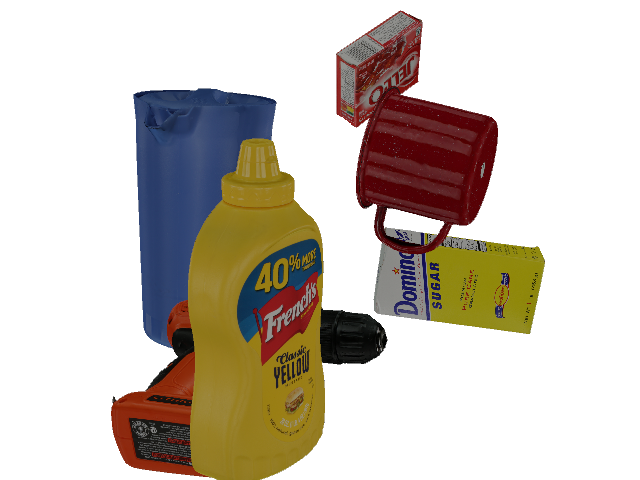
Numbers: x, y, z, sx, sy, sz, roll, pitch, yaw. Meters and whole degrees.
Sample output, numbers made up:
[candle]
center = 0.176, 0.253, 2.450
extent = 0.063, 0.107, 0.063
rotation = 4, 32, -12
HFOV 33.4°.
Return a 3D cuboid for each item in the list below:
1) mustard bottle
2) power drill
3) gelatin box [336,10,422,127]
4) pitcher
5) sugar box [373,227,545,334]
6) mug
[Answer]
[mustard bottle]
center = -0.035, 0.037, 0.616
extent = 0.058, 0.192, 0.096
rotation = 12, 20, 35
[power drill]
center = -0.057, 0.103, 0.806
extent = 0.185, 0.057, 0.187
rotation = 0, 23, 20
[gelatin box]
center = 0.054, -0.156, 0.971
extent = 0.089, 0.073, 0.030
rotation = -38, 59, -27
[pitcher]
center = -0.108, -0.025, 1.033
extent = 0.149, 0.243, 0.145
rotation = -2, 15, -19
[sugar box]
center = 0.151, 0.045, 1.180
extent = 0.176, 0.093, 0.048
rotation = 6, 22, -1
[mug]
center = 0.077, -0.047, 0.777
extent = 0.081, 0.117, 0.093
rotation = 16, -1, 17
